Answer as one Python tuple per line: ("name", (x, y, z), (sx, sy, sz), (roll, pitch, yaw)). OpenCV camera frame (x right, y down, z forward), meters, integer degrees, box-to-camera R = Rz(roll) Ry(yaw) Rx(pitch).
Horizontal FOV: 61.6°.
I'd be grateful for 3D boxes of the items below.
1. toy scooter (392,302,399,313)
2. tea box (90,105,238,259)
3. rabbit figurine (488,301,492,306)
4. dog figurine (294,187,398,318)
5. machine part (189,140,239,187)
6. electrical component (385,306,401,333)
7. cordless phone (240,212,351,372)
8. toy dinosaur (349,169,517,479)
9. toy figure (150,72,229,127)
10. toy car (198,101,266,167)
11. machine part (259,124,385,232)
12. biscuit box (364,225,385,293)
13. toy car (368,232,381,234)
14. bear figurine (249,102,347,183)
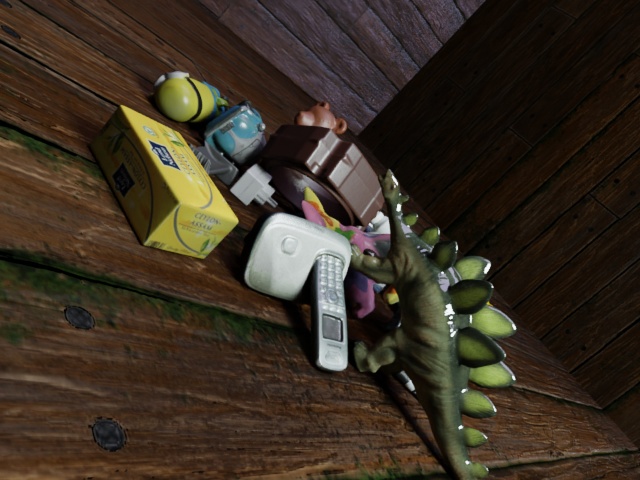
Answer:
("toy scooter", (0.179, 0.144, 0.947), (0.135, 0.075, 0.183), (-30, 101, -78))
("tea box", (-0.180, -0.066, 0.615), (0.170, 0.068, 0.098), (53, 16, 26))
("rabbit figurine", (0.290, 0.192, 1.070), (0.173, 0.162, 0.122), (-18, 74, -54))
("dog figurine", (0.050, 0.005, 0.851), (0.219, 0.192, 0.108), (56, 17, -19))
("machine part", (-0.173, -0.121, 0.848), (0.084, 0.039, 0.139), (50, 13, 0))
("electrical component", (0.166, 0.156, 0.836), (0.134, 0.115, 0.058), (40, -19, -15))
("cordless phone", (-0.027, 0.068, 0.660), (0.146, 0.089, 0.184), (20, 51, -36))
("toy dinosaur", (0.147, 0.133, 0.704), (0.105, 0.199, 0.471), (-5, 84, -58))
("toy figure", (-0.224, -0.247, 0.970), (0.089, 0.082, 0.180), (46, 12, 15))
("toy car", (-0.146, -0.185, 0.989), (0.103, 0.109, 0.162), (58, 4, -6))
("machine part", (0.002, -0.104, 0.949), (0.202, 0.087, 0.200), (15, -26, 46))
("biscuit box", (0.103, 0.028, 1.136), (0.062, 0.059, 0.203), (38, 16, -20))
("toy car", (0.083, 0.011, 1.010), (0.073, 0.056, 0.202), (24, -6, -30))
("bear figurine", (-0.055, -0.204, 1.081), (0.131, 0.196, 0.120), (24, 28, -52))
